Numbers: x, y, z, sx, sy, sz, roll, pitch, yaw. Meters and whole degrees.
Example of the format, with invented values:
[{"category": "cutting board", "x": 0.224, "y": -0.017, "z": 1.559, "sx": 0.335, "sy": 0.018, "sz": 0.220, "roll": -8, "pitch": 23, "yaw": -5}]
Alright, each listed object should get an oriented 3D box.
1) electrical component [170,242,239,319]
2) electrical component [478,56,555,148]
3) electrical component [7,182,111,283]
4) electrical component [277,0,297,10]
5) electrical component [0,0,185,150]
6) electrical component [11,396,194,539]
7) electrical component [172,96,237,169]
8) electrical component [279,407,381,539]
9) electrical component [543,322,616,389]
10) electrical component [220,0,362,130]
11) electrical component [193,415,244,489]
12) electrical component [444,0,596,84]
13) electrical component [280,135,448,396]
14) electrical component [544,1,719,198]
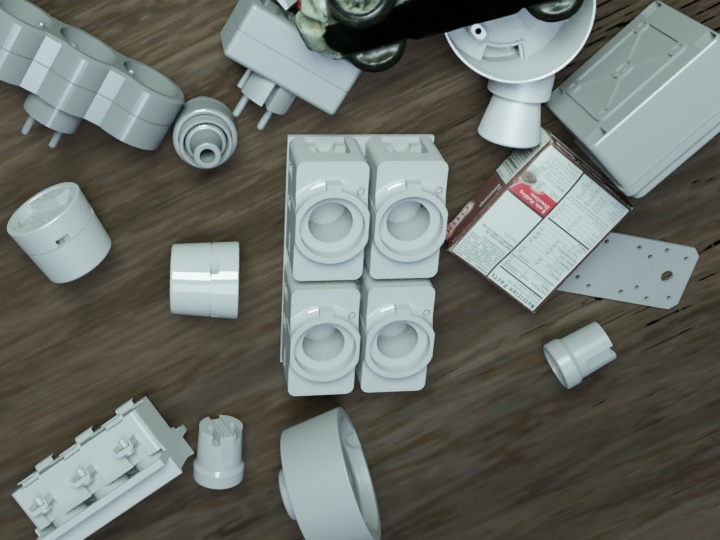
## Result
[{"category": "electrical component", "x": -0.111, "y": 0.007, "z": 0.766, "sx": 0.047, "sy": 0.055, "sz": 0.055, "roll": 1, "pitch": 117, "yaw": -7}, {"category": "electrical component", "x": 0.109, "y": -0.118, "z": 0.747, "sx": 0.045, "sy": 0.045, "sz": 0.055, "roll": 3, "pitch": 116, "yaw": -13}, {"category": "electrical component", "x": -0.203, "y": -0.024, "z": 0.732, "sx": 0.055, "sy": 0.055, "sz": 0.047, "roll": -27, "pitch": 123, "yaw": 4}, {"category": "electrical component", "x": -0.030, "y": -0.205, "z": 0.663, "sx": 0.081, "sy": 0.063, "sz": 0.042, "roll": -38, "pitch": 117, "yaw": 10}, {"category": "electrical component", "x": -0.190, "y": -0.112, "z": 0.687, "sx": 0.138, "sy": 0.052, "sz": 0.073, "roll": 26, "pitch": 110, "yaw": -23}, {"category": "electrical component", "x": -0.198, "y": 0.155, "z": 0.821, "sx": 0.121, "sy": 0.078, "sz": 0.063, "roll": -35, "pitch": 97, "yaw": 8}, {"category": "electrical component", "x": -0.103, "y": -0.087, "z": 0.712, "sx": 0.043, "sy": 0.062, "sz": 0.043, "roll": -5, "pitch": 119, "yaw": -9}, {"category": "electrical component", "x": -0.029, "y": 0.167, "z": 0.840, "sx": 0.060, "sy": 0.108, "sz": 0.108, "roll": -18, "pitch": 120, "yaw": 6}, {"category": "electrical component", "x": 0.177, "y": 0.067, "z": 0.863, "sx": 0.046, "sy": 0.040, "sz": 0.040, "roll": -29, "pitch": 119, "yaw": -2}, {"category": "electrical component", "x": -0.056, "y": -0.128, "z": 0.708, "sx": 0.083, "sy": 0.047, "sz": 0.075, "roll": 27, "pitch": 110, "yaw": -23}, {"category": "electrical component", "x": -0.111, "y": 0.143, "z": 0.847, "sx": 0.040, "sy": 0.040, "sz": 0.046, "roll": 1, "pitch": 112, "yaw": -12}, {"category": "electrical component", "x": 0.097, "y": -0.178, "z": 0.702, "sx": 0.099, "sy": 0.064, "sz": 0.099, "roll": -5, "pitch": 119, "yaw": -8}, {"category": "electrical component", "x": 0.000, "y": 0.000, "z": 0.780, "sx": 0.105, "sy": 0.060, "sz": 0.186, "roll": -1, "pitch": 118, "yaw": -10}, {"category": "electrical component", "x": 0.194, "y": -0.117, "z": 0.728, "sx": 0.109, "sy": 0.108, "sz": 0.056, "roll": -42, "pitch": 115, "yaw": 12}]
